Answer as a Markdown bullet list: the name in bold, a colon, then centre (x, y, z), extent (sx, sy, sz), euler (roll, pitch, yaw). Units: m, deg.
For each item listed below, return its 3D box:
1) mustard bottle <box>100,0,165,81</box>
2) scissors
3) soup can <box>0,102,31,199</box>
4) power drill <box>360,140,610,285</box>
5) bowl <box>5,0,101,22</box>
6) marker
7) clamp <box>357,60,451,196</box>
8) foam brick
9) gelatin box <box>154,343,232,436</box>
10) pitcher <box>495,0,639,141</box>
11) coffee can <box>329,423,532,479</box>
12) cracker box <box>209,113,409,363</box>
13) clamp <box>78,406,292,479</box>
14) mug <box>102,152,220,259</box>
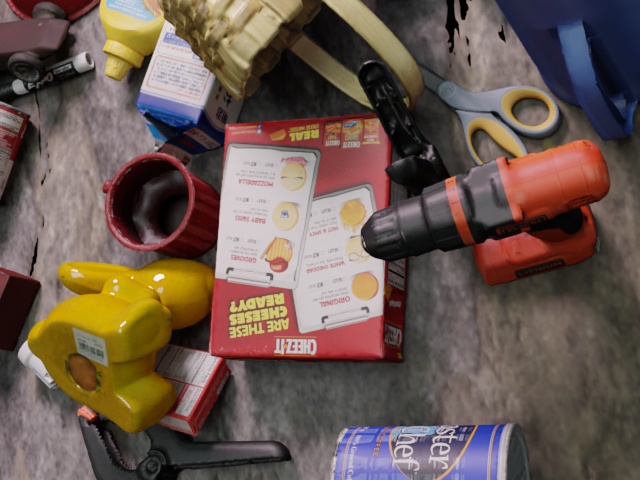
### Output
- **mustard bottle**: centre (-0.170, -0.250, 1.077), extent (0.096, 0.058, 0.191), euler (23, 88, 25)
- **scissors**: centre (0.136, -0.139, 0.954), extent (0.096, 0.016, 0.202), euler (-36, 68, 9)
- **soup can**: centre (-0.350, -0.094, 1.110), extent (0.069, 0.068, 0.102), euler (17, 86, 24)
- **power drill**: centre (0.139, -0.010, 0.832), extent (0.185, 0.187, 0.057), euler (-16, 75, 16)
- **bowl**: centre (-0.291, -0.314, 1.141), extent (0.162, 0.055, 0.162), euler (-5, 77, 20)
- **marker**: centre (-0.295, -0.171, 1.131), extent (0.121, 0.020, 0.020), euler (-17, 73, 18)
- **clamp**: centre (0.078, -0.071, 0.883), extent (0.039, 0.171, 0.120), euler (-18, 63, 16)
- **foam brick**: centre (-0.330, 0.066, 1.076), extent (0.051, 0.053, 0.078), euler (21, 86, 24)
- **gelatin box**: centre (-0.136, 0.134, 0.980), extent (0.089, 0.030, 0.073), euler (10, 52, 23)
- **pitcher**: centre (0.198, -0.188, 0.815), extent (0.149, 0.242, 0.145), euler (43, 99, 30)
- **coffee can**: centre (0.090, 0.199, 0.851), extent (0.140, 0.102, 0.103), euler (-5, 77, 21)
- **cracker box**: centre (-0.006, 0.001, 0.951), extent (0.164, 0.072, 0.213), euler (-2, 79, 23)
- **clamp**: centre (-0.147, 0.220, 0.975), extent (0.210, 0.036, 0.164), euler (23, 79, 26)
- **mug**: centre (-0.152, -0.031, 1.009), extent (0.117, 0.081, 0.093), euler (17, 85, 24)
